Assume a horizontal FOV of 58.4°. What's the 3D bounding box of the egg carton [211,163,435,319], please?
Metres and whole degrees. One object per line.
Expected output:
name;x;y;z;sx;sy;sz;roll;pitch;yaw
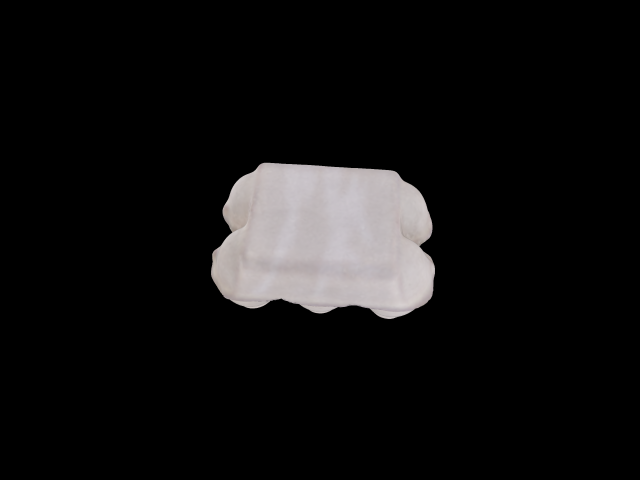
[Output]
egg carton;0.004;0.001;0.400;0.150;0.069;0.107;3;56;2
